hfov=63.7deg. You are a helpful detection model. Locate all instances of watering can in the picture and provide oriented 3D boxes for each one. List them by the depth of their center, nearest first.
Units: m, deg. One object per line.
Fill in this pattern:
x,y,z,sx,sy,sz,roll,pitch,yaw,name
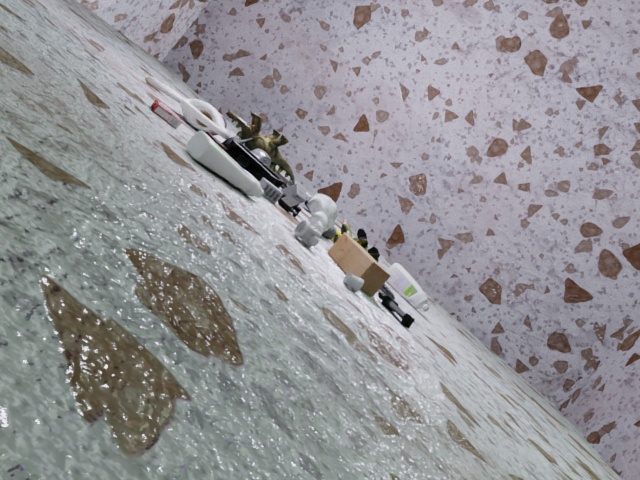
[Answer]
-0.472,-0.488,1.927,0.347,0.104,0.225,38,5,-2,watering can

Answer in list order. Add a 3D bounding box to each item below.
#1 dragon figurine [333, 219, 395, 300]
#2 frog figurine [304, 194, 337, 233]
0.177,0.079,1.949,0.122,0.417,0.239,-33,-24,5,dragon figurine
0.006,-0.097,1.929,0.122,0.135,0.162,-23,22,7,frog figurine
